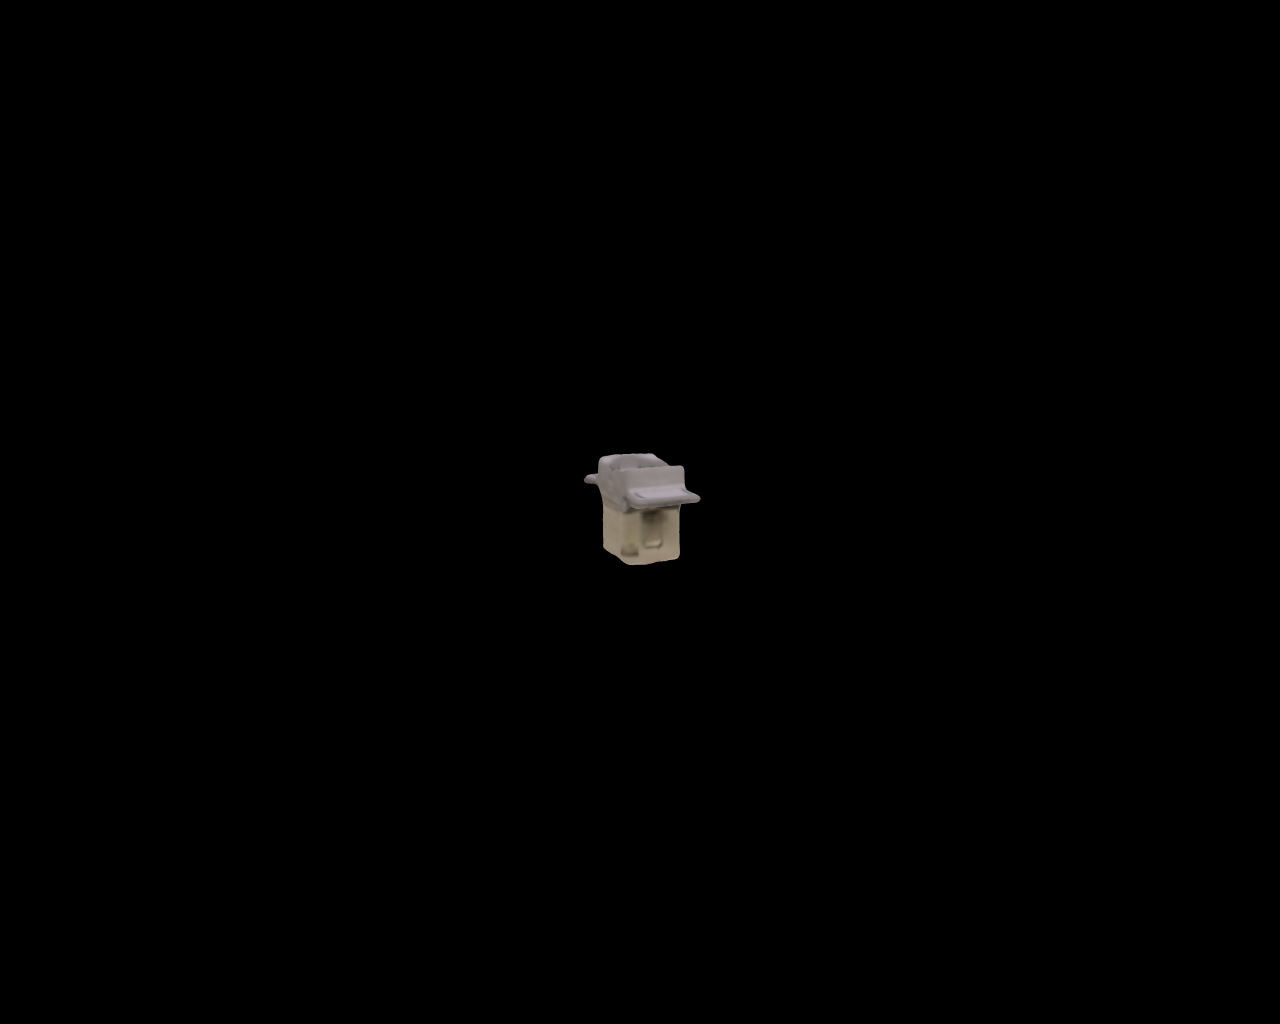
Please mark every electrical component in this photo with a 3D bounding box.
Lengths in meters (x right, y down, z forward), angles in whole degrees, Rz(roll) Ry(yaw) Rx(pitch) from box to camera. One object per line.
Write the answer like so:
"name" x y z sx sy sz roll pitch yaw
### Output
"electrical component" 0.001 -0.003 0.650 0.042 0.063 0.081 -6 15 -23
